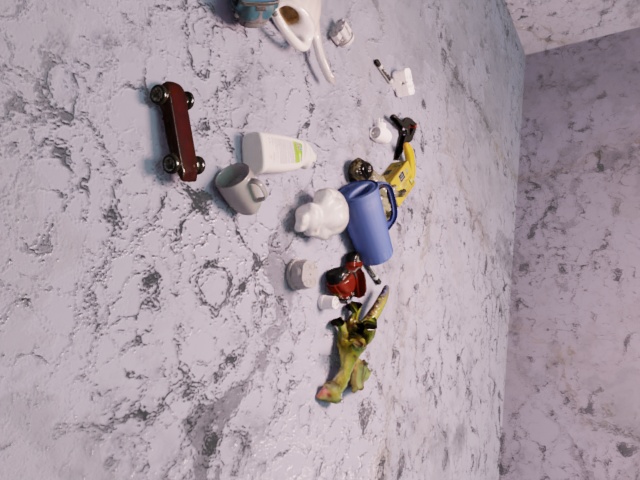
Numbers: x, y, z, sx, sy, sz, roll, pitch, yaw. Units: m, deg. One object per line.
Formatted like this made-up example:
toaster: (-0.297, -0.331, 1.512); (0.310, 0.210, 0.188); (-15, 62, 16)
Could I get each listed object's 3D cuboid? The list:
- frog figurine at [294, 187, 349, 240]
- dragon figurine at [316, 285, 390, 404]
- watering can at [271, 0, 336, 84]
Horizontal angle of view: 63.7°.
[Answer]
frog figurine: (0.004, -0.068, 1.347); (0.160, 0.123, 0.136); (-12, 115, -66)
dragon figurine: (0.115, 0.318, 1.492); (0.416, 0.123, 0.238); (-33, 130, -49)
watering can: (-0.039, -0.590, 1.370); (0.343, 0.104, 0.228); (37, 56, -51)
